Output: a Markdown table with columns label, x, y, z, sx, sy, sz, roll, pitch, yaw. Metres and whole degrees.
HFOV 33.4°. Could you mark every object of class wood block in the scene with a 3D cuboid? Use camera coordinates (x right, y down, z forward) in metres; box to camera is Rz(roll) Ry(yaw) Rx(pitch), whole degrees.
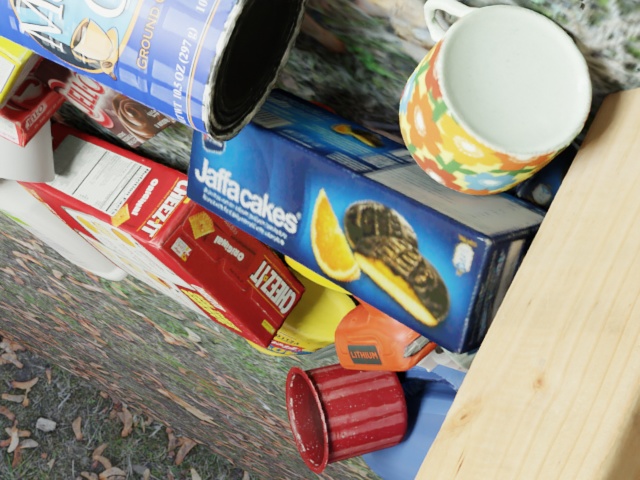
| label | x | y | z | sx | sy | sz | roll | pitch | yaw |
| --- | --- | --- | --- | --- | --- | --- | --- | --- | --- |
| wood block | 0.137 | 0.041 | 0.444 | 0.090 | 0.206 | 0.090 | 40 | 159 | -27 |

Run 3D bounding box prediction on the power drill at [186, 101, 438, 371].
| label | x | y | z | sx | sy | sz | roll | pitch | yaw |
| --- | --- | --- | --- | --- | --- | --- | --- | --- | --- |
| power drill | -0.005 | 0.001 | 0.711 | 0.187 | 0.057 | 0.185 | 53 | 157 | -13 |

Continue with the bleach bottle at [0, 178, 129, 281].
| label | x | y | z | sx | sy | sz | roll | pitch | yaw |
| --- | --- | --- | --- | --- | --- | --- | --- | --- | --- |
| bleach bottle | -0.264 | -0.038 | 0.992 | 0.103 | 0.068 | 0.250 | 21 | 170 | 26 |

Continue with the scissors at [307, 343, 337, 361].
| label | x | y | z | sx | sy | sz | roll | pitch | yaw |
| --- | --- | --- | --- | --- | --- | --- | --- | --- | --- |
| scissors | 0.063 | 0.082 | 0.887 | 0.096 | 0.016 | 0.202 | 11 | 157 | -14 |

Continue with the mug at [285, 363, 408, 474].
| label | x | y | z | sx | sy | sz | roll | pitch | yaw |
| --- | --- | --- | --- | --- | --- | --- | --- | --- | --- |
| mug | 0.020 | 0.151 | 0.938 | 0.081 | 0.093 | 0.117 | -11 | 166 | -21 |

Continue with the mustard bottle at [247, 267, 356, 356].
| label | x | y | z | sx | sy | sz | roll | pitch | yaw |
| --- | --- | --- | --- | --- | --- | --- | --- | --- | --- |
| mustard bottle | -0.034 | 0.075 | 1.022 | 0.096 | 0.058 | 0.192 | 24 | 163 | -9 |

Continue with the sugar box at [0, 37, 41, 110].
| label | x | y | z | sx | sy | sz | roll | pitch | yaw |
| --- | --- | --- | --- | --- | --- | --- | --- | --- | --- |
| sugar box | -0.188 | -0.131 | 0.656 | 0.048 | 0.093 | 0.176 | 37 | 160 | -18 |

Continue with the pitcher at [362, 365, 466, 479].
| label | x | y | z | sx | sy | sz | roll | pitch | yaw |
| --- | --- | --- | --- | --- | --- | --- | --- | --- | --- |
| pitcher | 0.123 | 0.173 | 0.957 | 0.144 | 0.149 | 0.243 | 3 | 176 | -24 |

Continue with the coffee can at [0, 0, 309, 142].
| label | x | y | z | sx | sy | sz | roll | pitch | yaw |
| --- | --- | --- | --- | --- | --- | --- | --- | --- | --- |
| coffee can | -0.088 | -0.122 | 0.515 | 0.140 | 0.102 | 0.103 | 26 | 161 | 10 |

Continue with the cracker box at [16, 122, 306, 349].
| label | x | y | z | sx | sy | sz | roll | pitch | yaw |
| --- | --- | --- | --- | --- | --- | --- | --- | --- | --- |
| cracker box | -0.135 | -0.008 | 0.899 | 0.214 | 0.072 | 0.164 | 22 | 162 | 41 |

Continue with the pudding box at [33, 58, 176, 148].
| label | x | y | z | sx | sy | sz | roll | pitch | yaw |
| --- | --- | --- | --- | --- | --- | --- | --- | --- | --- |
| pudding box | -0.141 | -0.110 | 0.726 | 0.090 | 0.039 | 0.114 | 35 | 161 | -17 |

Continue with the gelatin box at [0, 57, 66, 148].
| label | x | y | z | sx | sy | sz | roll | pitch | yaw |
| --- | --- | --- | --- | --- | --- | --- | --- | --- | --- |
| gelatin box | -0.232 | -0.117 | 0.782 | 0.089 | 0.073 | 0.030 | 26 | 148 | 12 |

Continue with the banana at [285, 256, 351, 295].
| label | x | y | z | sx | sy | sz | roll | pitch | yaw |
| --- | --- | --- | --- | --- | --- | --- | --- | --- | --- |
| banana | 0.039 | 0.016 | 0.798 | 0.069 | 0.037 | 0.198 | 42 | 159 | -15 |
